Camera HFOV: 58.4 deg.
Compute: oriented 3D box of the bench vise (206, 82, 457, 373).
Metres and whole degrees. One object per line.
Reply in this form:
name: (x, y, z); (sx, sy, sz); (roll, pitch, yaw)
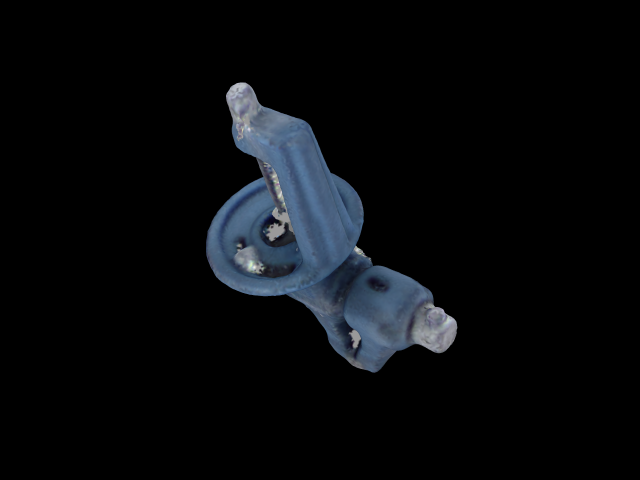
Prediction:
bench vise: (0.008, -0.008, 0.406); (0.207, 0.220, 0.121); (16, 60, 10)
